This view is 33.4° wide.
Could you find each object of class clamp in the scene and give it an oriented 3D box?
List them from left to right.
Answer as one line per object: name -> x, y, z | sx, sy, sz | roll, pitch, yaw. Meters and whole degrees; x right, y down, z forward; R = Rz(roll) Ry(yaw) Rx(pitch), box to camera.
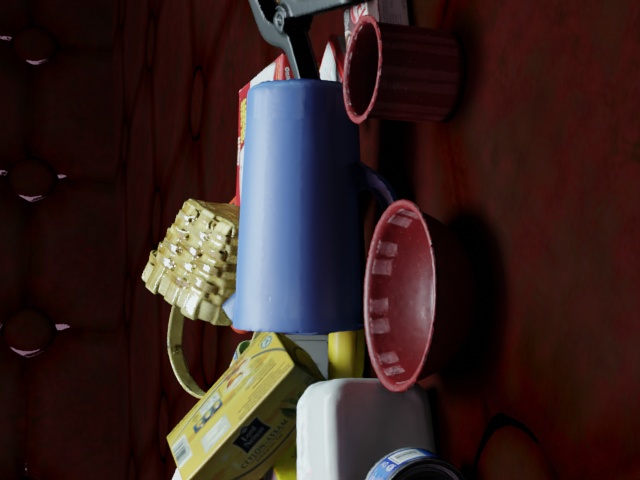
clamp -> -0.027, -0.223, 1.130 | 0.210, 0.036, 0.165 | 47, 138, 43

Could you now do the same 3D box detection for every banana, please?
banana -> 0.024, 0.094, 1.121 | 0.070, 0.037, 0.198 | 178, 95, -72

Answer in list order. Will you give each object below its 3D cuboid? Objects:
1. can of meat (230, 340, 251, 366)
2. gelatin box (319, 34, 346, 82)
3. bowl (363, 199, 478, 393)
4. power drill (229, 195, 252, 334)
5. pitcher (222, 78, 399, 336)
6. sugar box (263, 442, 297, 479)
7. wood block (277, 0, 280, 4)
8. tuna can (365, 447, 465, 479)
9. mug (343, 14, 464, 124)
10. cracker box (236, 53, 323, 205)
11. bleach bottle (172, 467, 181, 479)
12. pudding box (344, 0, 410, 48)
can of meat -> -0.093, 0.199, 1.449 | 0.084, 0.057, 0.102 | 112, 153, -42
gelatin box -> 0.021, -0.170, 1.178 | 0.089, 0.030, 0.073 | 108, 156, -45
bowl -> 0.088, 0.047, 0.893 | 0.162, 0.055, 0.162 | -178, 90, -73
power drill -> -0.091, 0.031, 1.460 | 0.185, 0.057, 0.187 | 147, 124, -69
pitcher -> -0.007, -0.029, 1.032 | 0.145, 0.149, 0.243 | -178, 89, -69
sugar box -> -0.008, 0.249, 1.110 | 0.176, 0.093, 0.048 | -130, 44, -64
wood block -> -0.005, -0.373, 1.189 | 0.090, 0.090, 0.206 | -110, 29, -49
tuna can -> 0.077, 0.212, 0.855 | 0.034, 0.086, 0.086 | -173, 85, -71
mug -> 0.069, -0.143, 0.936 | 0.117, 0.081, 0.093 | 161, 111, -71
cracker box -> -0.048, -0.126, 1.327 | 0.214, 0.072, 0.164 | 165, 107, -73
bleach bottle -> -0.117, 0.253, 1.212 | 0.068, 0.102, 0.251 | 17, 90, 61
pudding box -> 0.056, -0.203, 1.055 | 0.090, 0.039, 0.113 | 125, 143, -61
